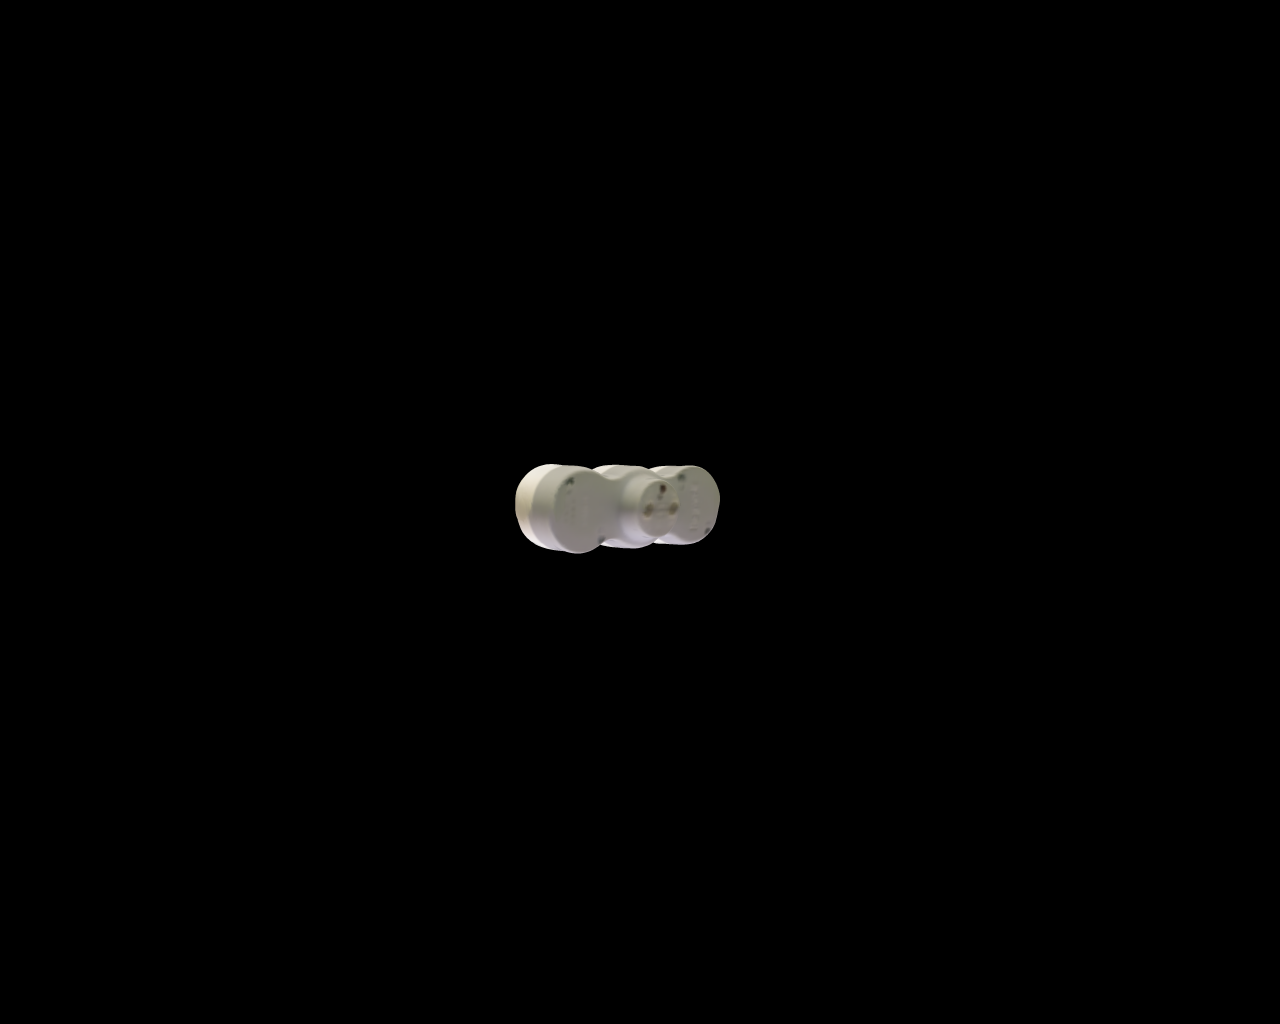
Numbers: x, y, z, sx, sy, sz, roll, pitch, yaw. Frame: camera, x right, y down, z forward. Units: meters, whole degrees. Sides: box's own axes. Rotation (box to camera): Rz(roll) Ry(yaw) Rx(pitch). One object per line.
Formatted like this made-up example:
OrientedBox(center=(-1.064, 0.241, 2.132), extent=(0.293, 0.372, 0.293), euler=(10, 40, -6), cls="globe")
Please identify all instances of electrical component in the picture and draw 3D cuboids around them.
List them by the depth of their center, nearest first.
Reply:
OrientedBox(center=(0.001, -0.003, 0.650), extent=(0.138, 0.052, 0.073), euler=(-2, 3, -40), cls="electrical component")
